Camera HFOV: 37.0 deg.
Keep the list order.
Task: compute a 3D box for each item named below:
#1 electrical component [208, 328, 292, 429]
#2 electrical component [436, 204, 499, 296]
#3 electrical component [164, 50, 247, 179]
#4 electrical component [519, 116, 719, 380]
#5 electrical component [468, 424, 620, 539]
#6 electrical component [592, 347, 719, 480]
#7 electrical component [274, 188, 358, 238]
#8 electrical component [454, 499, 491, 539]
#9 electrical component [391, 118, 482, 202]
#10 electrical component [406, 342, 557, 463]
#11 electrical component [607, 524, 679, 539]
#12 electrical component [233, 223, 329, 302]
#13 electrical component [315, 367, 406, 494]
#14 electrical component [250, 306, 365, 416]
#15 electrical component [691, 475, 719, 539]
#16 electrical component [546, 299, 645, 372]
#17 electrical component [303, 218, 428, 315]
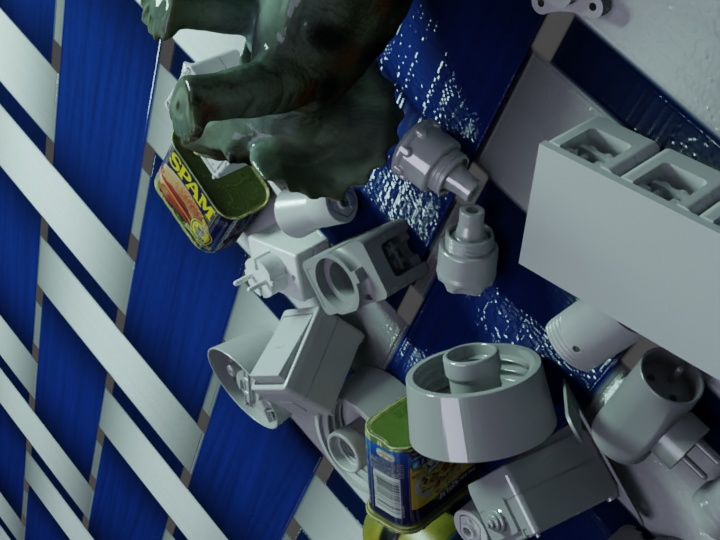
[{"bbox_3d":[-0.100,0.107,1.050,0.099,0.064,0.099,30,135,35],"label":"electrical component"},{"bbox_3d":[0.077,-0.016,0.763,0.043,0.043,0.062,30,133,35],"label":"electrical component"},{"bbox_3d":[-0.113,-0.137,0.896,0.096,0.061,0.062,56,144,5],"label":"electrical component"},{"bbox_3d":[0.176,-0.017,0.625,0.150,0.062,0.089,33,137,33],"label":"electrical component"},{"bbox_3d":[0.125,0.158,0.775,0.061,0.096,0.061,65,151,15],"label":"electrical component"},{"bbox_3d":[0.198,0.101,0.695,0.079,0.044,0.077,45,143,20],"label":"electrical component"},{"bbox_3d":[-0.033,-0.051,0.877,0.065,0.044,0.044,-9,107,48],"label":"electrical component"},{"bbox_3d":[0.106,0.190,0.853,0.044,0.065,0.044,30,135,35],"label":"electrical component"},{"bbox_3d":[0.056,-0.072,0.750,0.062,0.048,0.048,39,140,17],"label":"electrical component"},{"bbox_3d":[0.084,0.087,0.776,0.108,0.108,0.060,8,114,48],"label":"electrical component"},{"bbox_3d":[0.188,0.232,0.761,0.050,0.089,0.055,5,118,49],"label":"electrical component"},{"bbox_3d":[-0.073,-0.001,0.930,0.066,0.077,0.047,22,130,42],"label":"electrical component"},{"bbox_3d":[0.006,0.147,0.950,0.108,0.060,0.108,30,135,36],"label":"electrical component"},{"bbox_3d":[-0.046,0.072,0.935,0.061,0.096,0.062,33,157,-27],"label":"electrical component"},{"bbox_3d":[0.239,0.145,0.681,0.040,0.040,0.046,47,137,18],"label":"electrical component"},{"bbox_3d":[0.155,0.038,0.705,0.043,0.043,0.081,54,145,8],"label":"electrical component"},{"bbox_3d":[0.000,0.000,0.858,0.089,0.056,0.050,-19,99,54],"label":"electrical component"}]
